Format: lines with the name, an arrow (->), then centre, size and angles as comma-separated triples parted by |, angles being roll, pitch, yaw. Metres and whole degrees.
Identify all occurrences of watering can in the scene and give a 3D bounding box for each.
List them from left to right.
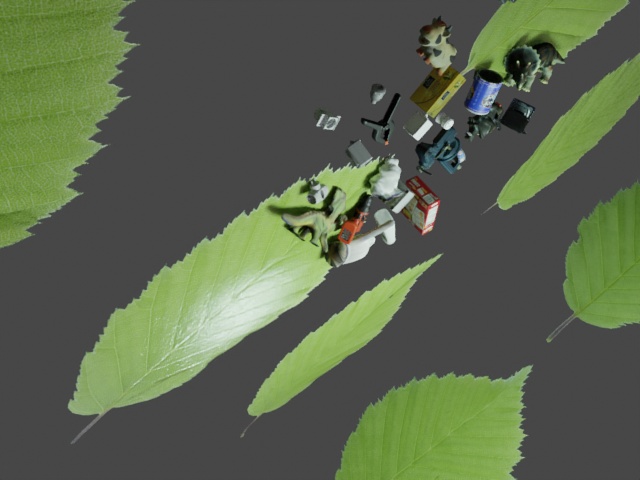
watering can -> 0.154, 0.018, 2.189 | 0.226, 0.105, 0.341 | -15, 159, -39

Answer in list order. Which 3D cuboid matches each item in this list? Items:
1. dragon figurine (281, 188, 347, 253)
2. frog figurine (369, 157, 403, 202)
dragon figurine -> 0.006, -0.097, 1.926 | 0.244, 0.123, 0.404 | -56, 154, -7
frog figurine -> 0.254, -0.242, 2.010 | 0.138, 0.123, 0.157 | -17, 108, -21
